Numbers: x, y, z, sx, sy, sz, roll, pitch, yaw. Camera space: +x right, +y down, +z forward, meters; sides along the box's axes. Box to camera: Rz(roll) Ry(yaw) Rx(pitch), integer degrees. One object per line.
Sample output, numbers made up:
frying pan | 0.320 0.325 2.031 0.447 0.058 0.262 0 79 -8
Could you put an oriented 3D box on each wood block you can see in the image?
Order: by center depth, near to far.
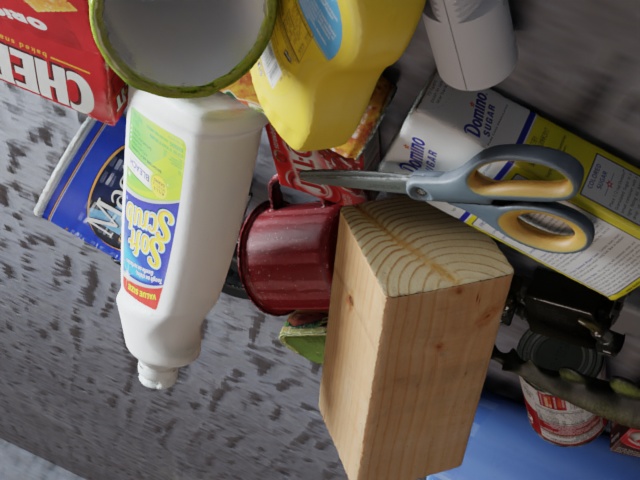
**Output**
wood block | 0.060 0.075 0.757 0.090 0.091 0.206 -10 135 -16

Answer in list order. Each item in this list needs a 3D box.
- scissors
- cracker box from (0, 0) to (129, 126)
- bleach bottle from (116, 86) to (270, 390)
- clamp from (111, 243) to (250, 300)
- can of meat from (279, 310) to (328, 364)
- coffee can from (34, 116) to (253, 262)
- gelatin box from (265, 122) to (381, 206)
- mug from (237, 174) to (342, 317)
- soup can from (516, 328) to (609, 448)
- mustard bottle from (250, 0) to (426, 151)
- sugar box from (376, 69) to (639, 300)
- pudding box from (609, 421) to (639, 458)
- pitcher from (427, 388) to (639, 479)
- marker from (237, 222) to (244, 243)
scissors | 0.080 -0.021 0.646 0.202 0.016 0.096 -5 138 50
cracker box | -0.194 -0.173 0.654 0.164 0.072 0.214 23 156 5
bleach bottle | -0.098 0.003 0.750 0.103 0.067 0.251 36 128 37
clamp | -0.115 0.006 0.974 0.210 0.036 0.164 18 154 15
can of meat | 0.022 0.056 0.882 0.057 0.084 0.102 40 153 -28
coffee can | -0.139 -0.030 0.848 0.140 0.102 0.103 31 155 -10
gelatin box | 0.003 -0.060 0.735 0.073 0.030 0.089 20 154 16
mug | -0.005 0.001 0.813 0.082 0.093 0.117 -3 106 39
soup can | 0.194 0.114 0.846 0.069 0.068 0.102 14 152 26
mustard bottle | 0.012 -0.125 0.529 0.058 0.096 0.192 -8 162 -18
sugar box | 0.129 -0.032 0.650 0.176 0.048 0.093 31 155 0
pudding box | 0.293 0.149 0.830 0.113 0.039 0.090 10 154 3
pitcher | 0.229 0.229 0.988 0.243 0.144 0.149 23 144 16
marker | -0.045 0.010 0.935 0.121 0.020 0.020 36 154 -19
